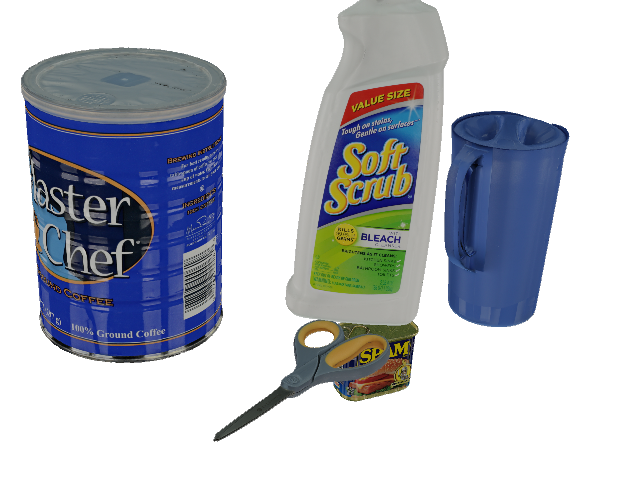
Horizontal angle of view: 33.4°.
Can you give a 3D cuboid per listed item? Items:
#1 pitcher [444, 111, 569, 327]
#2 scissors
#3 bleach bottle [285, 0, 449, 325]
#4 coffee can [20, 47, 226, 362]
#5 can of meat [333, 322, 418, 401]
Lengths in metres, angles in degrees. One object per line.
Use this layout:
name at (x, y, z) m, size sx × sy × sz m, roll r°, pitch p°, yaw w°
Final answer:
pitcher at (0.206, -0.021, 1.260) m, size 0.149 × 0.243 × 0.145 m, roll -1°, pitch 25°, yaw -4°
scissors at (-0.029, 0.115, 0.936) m, size 0.201 × 0.016 × 0.096 m, roll -18°, pitch 33°, yaw -31°
bleach bottle at (0.033, -0.067, 0.747) m, size 0.102 × 0.251 × 0.068 m, roll 5°, pitch 21°, yaw 4°
coffee can at (-0.102, -0.021, 0.570) m, size 0.103 × 0.140 × 0.103 m, roll 2°, pitch 26°, yaw -1°
can of meat at (0.066, 0.145, 1.321) m, size 0.101 × 0.084 × 0.057 m, roll -9°, pitch 28°, yaw -25°
